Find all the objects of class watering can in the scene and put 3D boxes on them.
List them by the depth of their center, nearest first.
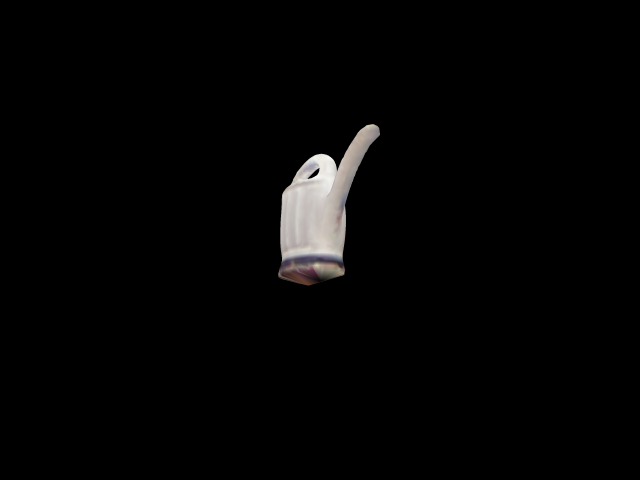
[{"bbox_3d":[0.003,-0.043,0.850,0.104,0.227,0.344,6,-14,-22],"label":"watering can"}]
